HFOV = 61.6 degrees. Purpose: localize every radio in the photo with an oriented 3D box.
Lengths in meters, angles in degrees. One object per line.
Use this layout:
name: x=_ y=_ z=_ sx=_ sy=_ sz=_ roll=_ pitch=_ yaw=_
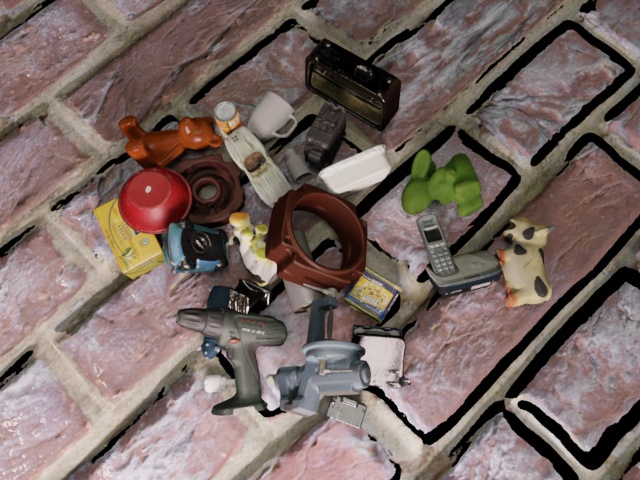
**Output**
radio: x=0.075 y=-0.362 z=1.252 sx=0.230 sy=0.131 sz=0.073 roll=32 pitch=75 yaw=11

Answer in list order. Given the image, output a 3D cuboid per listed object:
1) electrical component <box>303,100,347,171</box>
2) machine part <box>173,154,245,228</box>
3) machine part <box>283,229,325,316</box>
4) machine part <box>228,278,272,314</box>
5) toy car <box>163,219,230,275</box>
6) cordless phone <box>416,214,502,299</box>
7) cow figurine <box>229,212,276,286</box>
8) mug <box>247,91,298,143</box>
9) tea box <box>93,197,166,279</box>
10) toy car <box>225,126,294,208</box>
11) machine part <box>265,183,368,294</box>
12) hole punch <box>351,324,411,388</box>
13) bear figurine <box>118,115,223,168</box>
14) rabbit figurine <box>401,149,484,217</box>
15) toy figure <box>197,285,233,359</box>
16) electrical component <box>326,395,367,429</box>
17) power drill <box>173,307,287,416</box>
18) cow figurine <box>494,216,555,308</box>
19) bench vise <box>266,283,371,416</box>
electrical component: x=0.012 y=-0.228 z=1.222 sx=0.058 sy=0.114 sz=0.134 roll=22 pitch=75 yaw=13
machine part: x=-0.256 y=-0.109 z=1.224 sx=0.179 sy=0.056 sz=0.179 roll=0 pitch=73 yaw=0
machine part: x=-0.046 y=0.067 z=1.152 sx=0.079 sy=0.079 sz=0.243 roll=-18 pitch=74 yaw=-4
machine part: x=-0.147 y=0.114 z=1.113 sx=0.084 sy=0.139 sz=0.039 roll=32 pitch=104 yaw=8
toy car: x=-0.276 y=0.021 z=1.155 sx=0.103 sy=0.161 sz=0.109 roll=-17 pitch=74 yaw=38
cordless phone: x=0.291 y=0.022 z=1.154 sx=0.147 sy=0.088 sz=0.184 roll=-15 pitch=69 yaw=-2
cow figurine: x=-0.147 y=0.016 z=1.162 sx=0.068 sy=0.098 sz=0.167 roll=-12 pitch=48 yaw=-33
mug: x=-0.113 y=-0.277 z=1.264 sx=0.109 sy=0.081 sz=0.107 roll=38 pitch=90 yaw=7
tea box: x=-0.417 y=-0.011 z=1.192 sx=0.098 sy=0.068 sz=0.170 roll=-31 pitch=73 yaw=-8
toy car: x=-0.137 y=-0.164 z=1.216 sx=0.073 sy=0.056 sz=0.201 roll=-36 pitch=87 yaw=7
machine part: x=-0.002 y=-0.003 z=1.111 sx=0.201 sy=0.087 sz=0.201 roll=22 pitch=56 yaw=-23
hole punch: x=0.115 y=0.234 z=1.100 sx=0.142 sy=0.092 sz=0.115 roll=4 pitch=101 yaw=0
bear figurine: x=-0.336 y=-0.238 z=1.230 sx=0.196 sy=0.131 sz=0.120 roll=-24 pitch=59 yaw=1
rabbit figurine: x=0.255 y=-0.123 z=1.185 sx=0.170 sy=0.121 sz=0.159 roll=-19 pitch=69 yaw=11
toy figure: x=-0.215 y=0.174 z=1.134 sx=0.058 sy=0.064 sz=0.154 roll=16 pitch=76 yaw=-33
electrical component: x=0.053 y=0.332 z=1.045 sx=0.075 sy=0.119 sz=0.048 roll=19 pitch=74 yaw=5
power drill: x=-0.178 y=0.238 z=1.070 sx=0.232 sy=0.086 sz=0.207 roll=4 pitch=74 yaw=-30
cow figurine: x=0.441 y=0.040 z=1.142 sx=0.127 sy=0.085 sz=0.195 roll=-8 pitch=70 yaw=6
bench vise: x=-0.003 y=0.210 z=1.033 sx=0.224 sy=0.128 sz=0.240 roll=-21 pitch=54 yaw=40
